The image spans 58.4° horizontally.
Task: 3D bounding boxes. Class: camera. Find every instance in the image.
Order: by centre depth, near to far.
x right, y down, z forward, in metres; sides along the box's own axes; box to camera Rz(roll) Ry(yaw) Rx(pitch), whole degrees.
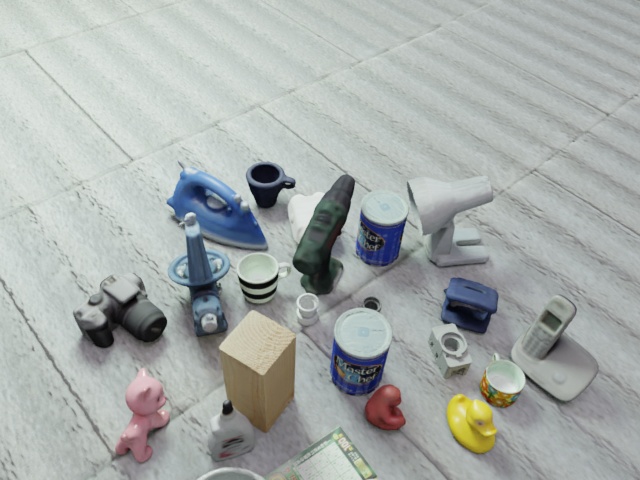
[{"bbox_3d":[-0.373,0.141,1.096,0.136,0.101,0.143,32,54,23],"label":"camera"}]

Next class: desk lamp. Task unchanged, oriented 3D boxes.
[{"bbox_3d":[0.278,-0.049,1.237,0.203,0.214,0.118,-5,49,-8],"label":"desk lamp"}]

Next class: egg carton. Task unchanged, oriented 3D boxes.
[{"bbox_3d":[-0.016,-0.045,1.309,0.107,0.069,0.150,-8,49,-11],"label":"egg carton"}]

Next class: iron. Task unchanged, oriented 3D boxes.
[{"bbox_3d":[-0.222,-0.082,1.279,0.257,0.141,0.119,27,52,19],"label":"iron"}]

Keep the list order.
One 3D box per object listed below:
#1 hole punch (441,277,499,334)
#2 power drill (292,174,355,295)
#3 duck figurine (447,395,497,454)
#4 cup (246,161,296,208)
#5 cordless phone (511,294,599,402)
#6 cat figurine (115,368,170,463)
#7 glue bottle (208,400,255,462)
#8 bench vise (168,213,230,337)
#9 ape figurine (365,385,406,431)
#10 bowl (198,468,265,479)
[{"bbox_3d":[0.306,0.120,1.171,0.108,0.091,0.101,17,49,11],"label":"hole punch"},{"bbox_3d":[0.011,0.004,1.174,0.075,0.208,0.230,18,50,12],"label":"power drill"},{"bbox_3d":[0.270,0.310,1.001,0.078,0.086,0.104,-18,52,-19],"label":"duck figurine"},{"bbox_3d":[-0.114,-0.122,1.354,0.117,0.095,0.092,10,48,5],"label":"cup"},{"bbox_3d":[0.445,0.195,1.050,0.094,0.185,0.147,-34,58,-29],"label":"cordless phone"},{"bbox_3d":[-0.300,0.287,0.959,0.067,0.118,0.128,12,49,7],"label":"cat figurine"},{"bbox_3d":[-0.145,0.301,0.921,0.078,0.173,0.037,-16,51,-18],"label":"glue bottle"},{"bbox_3d":[-0.216,0.066,1.095,0.122,0.220,0.207,-25,54,-24],"label":"bench vise"},{"bbox_3d":[0.119,0.287,1.006,0.076,0.092,0.078,3,48,-1],"label":"ape figurine"},{"bbox_3d":[-0.137,0.439,0.864,0.167,0.075,0.167,2,48,-2],"label":"bowl"}]
